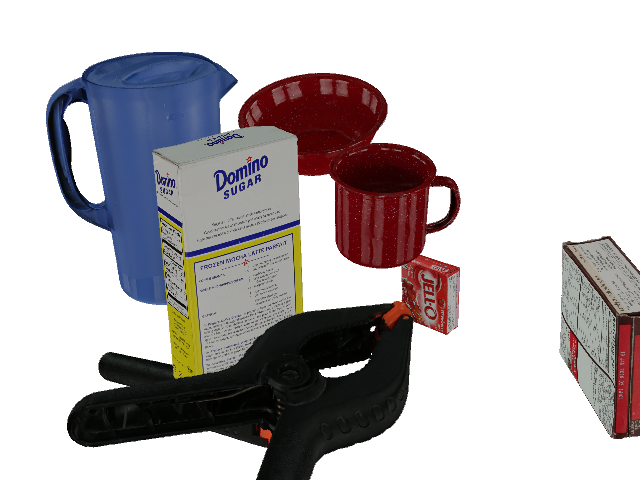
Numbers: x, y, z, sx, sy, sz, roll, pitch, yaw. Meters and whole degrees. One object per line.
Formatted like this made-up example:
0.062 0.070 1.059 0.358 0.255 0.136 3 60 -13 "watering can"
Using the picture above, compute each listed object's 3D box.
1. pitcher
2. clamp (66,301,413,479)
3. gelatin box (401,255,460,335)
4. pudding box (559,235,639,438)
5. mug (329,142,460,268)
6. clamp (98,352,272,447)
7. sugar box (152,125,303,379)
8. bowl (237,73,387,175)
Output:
-0.171 -0.061 1.075 0.149 0.243 0.144 11 27 26 "pitcher"
-0.012 0.080 0.476 0.171 0.039 0.120 -23 48 -29 "clamp"
0.139 0.067 1.361 0.073 0.089 0.030 20 34 37 "gelatin box"
0.189 0.060 0.691 0.039 0.090 0.113 -6 24 -5 "pudding box"
0.066 -0.030 0.945 0.117 0.081 0.093 -4 34 -6 "mug"
-0.078 0.127 0.934 0.164 0.036 0.210 -8 16 -36 "clamp"
-0.061 0.014 0.740 0.093 0.176 0.048 -16 26 -31 "sugar box"
-0.007 -0.118 1.161 0.162 0.055 0.162 -4 39 3 "bowl"
